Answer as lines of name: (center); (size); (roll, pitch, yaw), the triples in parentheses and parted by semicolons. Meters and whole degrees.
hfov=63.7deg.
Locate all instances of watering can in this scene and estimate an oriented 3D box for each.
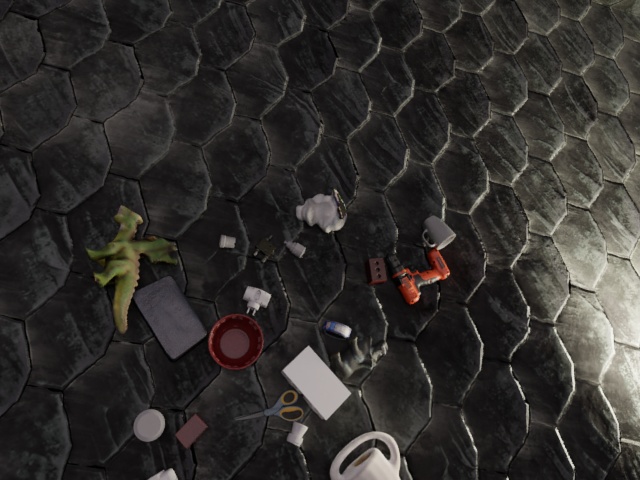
watering can: (0.102, 0.699, 1.422); (0.352, 0.102, 0.225); (-35, 81, -23)

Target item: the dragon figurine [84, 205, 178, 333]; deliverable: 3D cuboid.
dragon figurine: (-0.535, 0.064, 1.502); (0.245, 0.119, 0.417); (-21, 61, -25)

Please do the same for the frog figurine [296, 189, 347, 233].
frog figurine: (0.005, -0.087, 1.734); (0.158, 0.122, 0.138); (-20, 82, 17)
